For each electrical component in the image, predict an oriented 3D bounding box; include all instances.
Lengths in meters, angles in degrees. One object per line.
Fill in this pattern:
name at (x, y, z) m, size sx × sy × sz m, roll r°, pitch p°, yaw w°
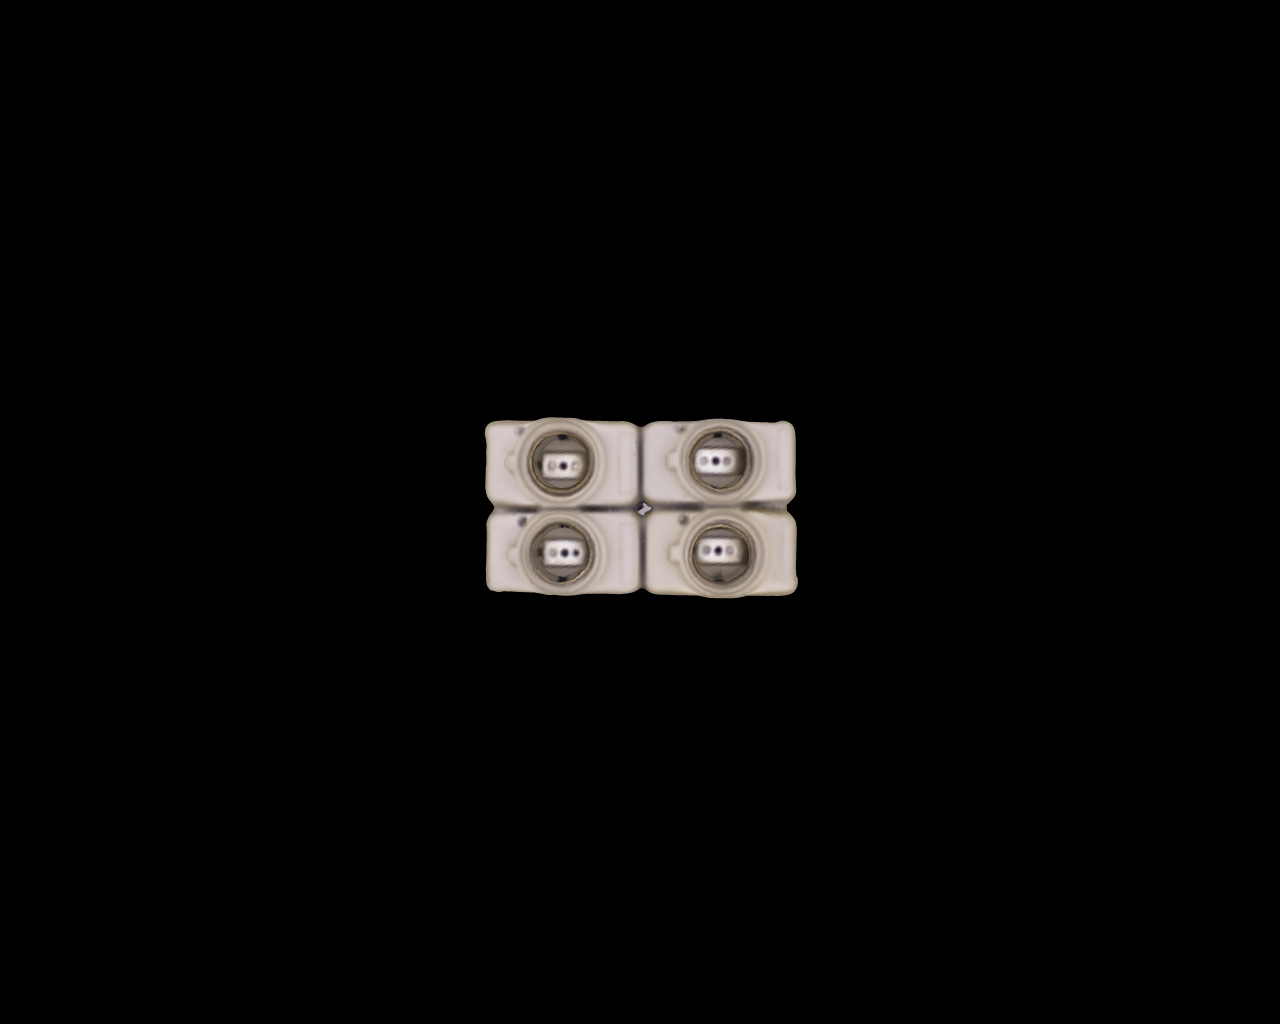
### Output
electrical component at (0.001, -0.003, 0.650) m, size 0.186 × 0.105 × 0.060 m, roll 0°, pitch 0°, yaw 0°
